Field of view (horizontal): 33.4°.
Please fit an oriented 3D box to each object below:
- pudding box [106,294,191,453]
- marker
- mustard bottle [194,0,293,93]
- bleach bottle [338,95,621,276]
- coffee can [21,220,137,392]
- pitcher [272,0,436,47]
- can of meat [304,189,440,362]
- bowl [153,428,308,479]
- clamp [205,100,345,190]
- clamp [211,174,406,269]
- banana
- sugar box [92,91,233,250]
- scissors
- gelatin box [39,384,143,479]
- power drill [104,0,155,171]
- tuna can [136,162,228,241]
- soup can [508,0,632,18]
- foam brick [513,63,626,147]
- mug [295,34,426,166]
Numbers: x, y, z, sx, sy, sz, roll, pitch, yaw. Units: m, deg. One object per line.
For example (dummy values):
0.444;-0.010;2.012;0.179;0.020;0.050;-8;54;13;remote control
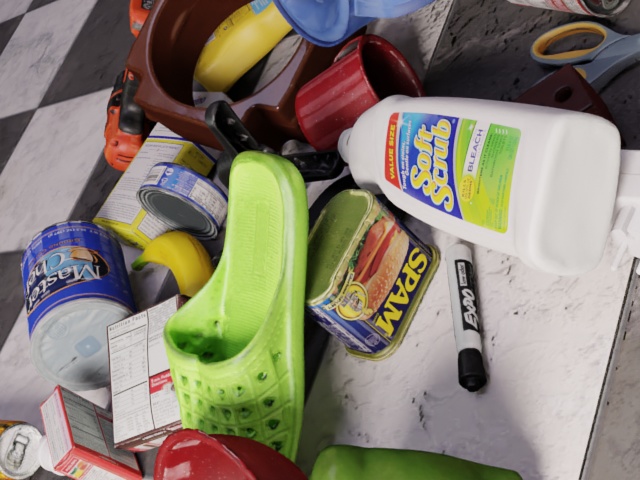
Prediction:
-0.135;0.112;0.896;0.090;0.039;0.113;-24;60;32;pudding box
0.101;0.053;0.740;0.020;0.020;0.121;-28;41;27;marker
-0.058;-0.238;1.142;0.192;0.058;0.096;-41;24;11;mustard bottle
0.089;-0.047;0.737;0.251;0.068;0.102;16;99;57;bleach bottle
-0.228;0.060;1.016;0.103;0.102;0.140;-42;36;10;coffee can
0.077;-0.270;0.915;0.242;0.149;0.145;-32;2;-22;pitcher
0.030;0.024;0.787;0.058;0.083;0.102;7;63;50;can of meat
-0.042;0.189;0.694;0.055;0.162;0.162;-20;17;-38;bowl
-0.040;-0.061;0.929;0.039;0.120;0.171;-62;-6;-15;clamp
-0.006;0.001;0.887;0.210;0.036;0.165;-43;34;5;clamp
-0.123;0.038;0.985;0.198;0.037;0.070;43;114;57;banana
-0.157;-0.074;1.113;0.094;0.048;0.176;12;63;51;sugar box
0.227;-0.126;0.772;0.202;0.016;0.096;14;70;52;scissors
-0.195;0.171;0.902;0.030;0.073;0.089;-49;36;8;gelatin box
-0.199;-0.195;1.192;0.184;0.057;0.188;-101;25;-51;power drill
-0.129;-0.037;1.012;0.086;0.086;0.033;0;55;47;tuna can
0.194;-0.216;0.845;0.068;0.068;0.102;-53;35;-6;soup can
0.166;-0.076;0.760;0.078;0.051;0.053;-35;38;20;foam brick
0.032;-0.125;0.914;0.082;0.093;0.117;-30;52;32;mug
